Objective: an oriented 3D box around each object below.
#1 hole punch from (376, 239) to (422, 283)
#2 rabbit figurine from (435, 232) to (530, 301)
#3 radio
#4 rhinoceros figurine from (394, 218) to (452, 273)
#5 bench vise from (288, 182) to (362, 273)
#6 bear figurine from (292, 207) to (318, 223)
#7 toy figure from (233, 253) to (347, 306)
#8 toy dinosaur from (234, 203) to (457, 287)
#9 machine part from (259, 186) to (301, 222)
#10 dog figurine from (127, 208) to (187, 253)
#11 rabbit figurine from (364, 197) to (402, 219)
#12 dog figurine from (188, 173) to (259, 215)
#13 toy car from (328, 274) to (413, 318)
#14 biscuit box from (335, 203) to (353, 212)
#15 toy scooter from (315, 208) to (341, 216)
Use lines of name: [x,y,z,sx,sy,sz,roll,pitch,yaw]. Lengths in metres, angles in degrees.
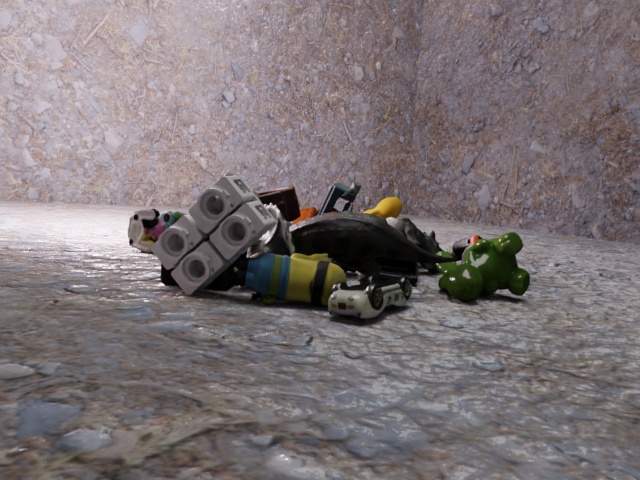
hole punch: [0.160,0.054,1.161,0.142,0.092,0.115,4,-17,8]
rabbit figurine: [0.293,0.057,1.030,0.170,0.121,0.159,-21,17,-39]
radio: [-0.215,0.039,1.051,0.131,0.073,0.229,3,4,5]
rhinoceros figurine: [0.241,0.020,1.278,0.190,0.112,0.073,34,-53,-29]
bench vise: [0.011,-0.033,1.163,0.224,0.240,0.129,28,31,4]
bear figurine: [-0.026,-0.021,1.532,0.132,0.120,0.196,25,17,-11]
toy figure: [-0.047,0.066,0.871,0.180,0.082,0.089,10,24,-11]
toy dinosaur: [0.041,0.003,0.968,0.405,0.131,0.192,-6,-21,8]
machine part: [-0.153,-0.075,1.375,0.201,0.087,0.201,-14,10,-2]
dog figurine: [-0.353,-0.021,1.377,0.192,0.108,0.219,4,1,28]
rabbit figurine: [0.195,-0.047,1.631,0.162,0.173,0.122,8,9,-7]
dog figurine: [-0.213,-0.040,1.233,0.121,0.172,0.190,-38,-3,-32]
toy car: [0.084,0.089,0.857,0.074,0.056,0.201,1,2,31]
biscuit box: [0.043,-0.023,1.429,0.063,0.059,0.203,5,35,11]
toy scooter: [-0.003,-0.004,1.297,0.184,0.075,0.135,-23,48,-18]
